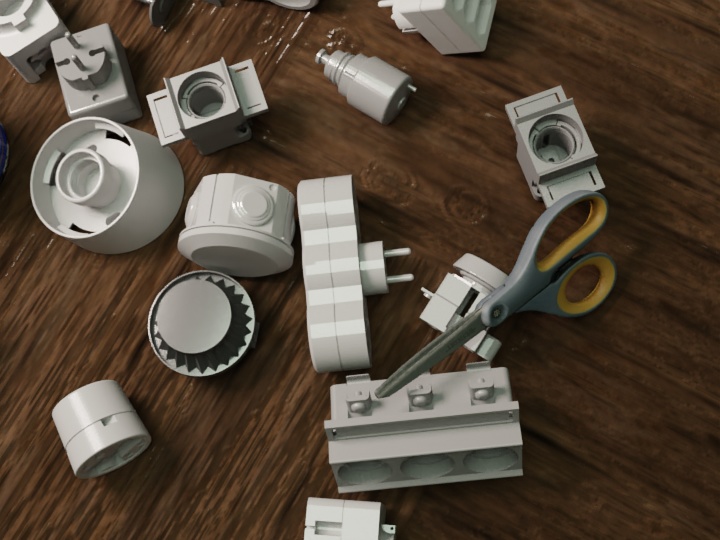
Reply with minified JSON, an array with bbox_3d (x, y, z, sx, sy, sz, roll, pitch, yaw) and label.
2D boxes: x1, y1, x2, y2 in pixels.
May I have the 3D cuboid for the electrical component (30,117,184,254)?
[{"bbox_3d":[-0.188,-0.063,0.792,0.099,0.064,0.099,-3,79,18],"label":"electrical component"}]

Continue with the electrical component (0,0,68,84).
[{"bbox_3d":[-0.266,-0.200,0.829,0.050,0.055,0.089,-34,74,-4],"label":"electrical component"}]

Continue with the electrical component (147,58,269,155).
[{"bbox_3d":[-0.109,-0.117,0.786,0.081,0.064,0.042,-19,75,1],"label":"electrical component"}]

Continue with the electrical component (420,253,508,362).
[{"bbox_3d":[0.076,0.022,0.739,0.066,0.048,0.055,32,87,13],"label":"electrical component"}]

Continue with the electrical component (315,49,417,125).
[{"bbox_3d":[0.002,-0.139,0.793,0.078,0.040,0.040,32,80,13],"label":"electrical component"}]

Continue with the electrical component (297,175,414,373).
[{"bbox_3d":[0.000,0.000,0.748,0.074,0.052,0.138,-6,74,4],"label":"electrical component"}]

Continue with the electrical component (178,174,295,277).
[{"bbox_3d":[-0.084,-0.029,0.752,0.080,0.080,0.051,4,70,7],"label":"electrical component"}]

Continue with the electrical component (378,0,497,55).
[{"bbox_3d":[0.050,-0.195,0.795,0.077,0.066,0.047,4,73,37],"label":"electrical component"}]

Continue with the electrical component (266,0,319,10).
[{"bbox_3d":[-0.088,-0.253,0.828,0.138,0.052,0.073,13,76,9],"label":"electrical component"}]

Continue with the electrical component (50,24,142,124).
[{"bbox_3d":[-0.202,-0.149,0.798,0.047,0.076,0.065,-18,74,1],"label":"electrical component"}]

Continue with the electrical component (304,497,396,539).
[{"bbox_3d":[-0.007,0.196,0.696,0.056,0.050,0.089,3,75,7],"label":"electrical component"}]

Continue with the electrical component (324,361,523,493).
[{"bbox_3d":[0.042,0.103,0.708,0.121,0.078,0.063,-6,52,4],"label":"electrical component"}]

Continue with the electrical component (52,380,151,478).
[{"bbox_3d":[-0.178,0.108,0.736,0.055,0.055,0.047,-31,70,-3],"label":"electrical component"}]

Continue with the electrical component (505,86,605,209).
[{"bbox_3d":[0.134,-0.081,0.751,0.042,0.063,0.081,-19,74,-1],"label":"electrical component"}]
